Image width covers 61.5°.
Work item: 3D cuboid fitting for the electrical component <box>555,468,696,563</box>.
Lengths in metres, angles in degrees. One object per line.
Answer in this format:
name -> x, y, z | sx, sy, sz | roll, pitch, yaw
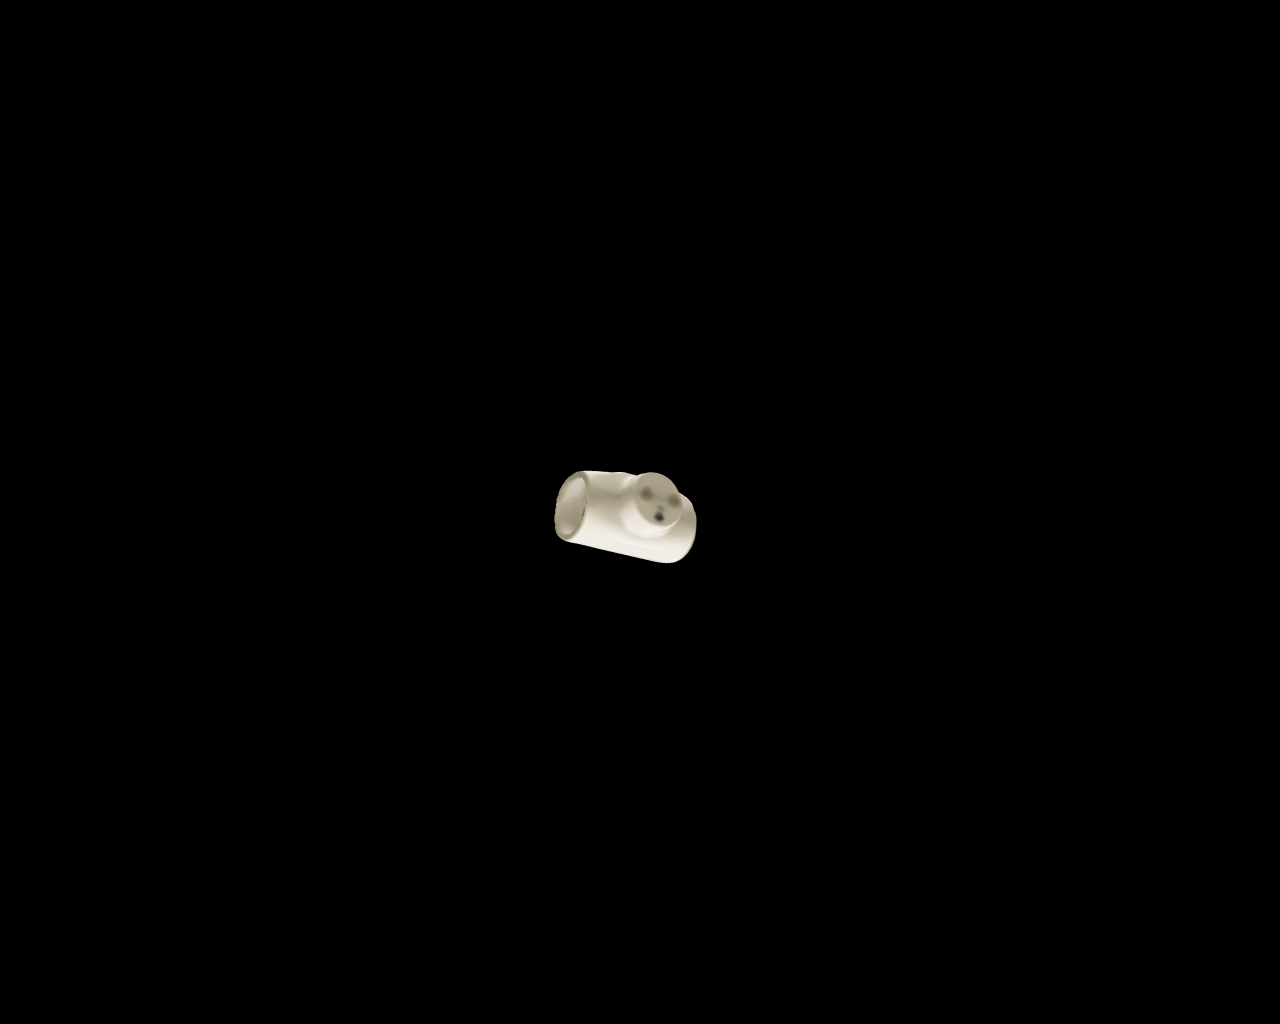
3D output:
electrical component -> 0.001, -0.003, 0.650 | 0.077, 0.043, 0.079 | 14, -27, -29
